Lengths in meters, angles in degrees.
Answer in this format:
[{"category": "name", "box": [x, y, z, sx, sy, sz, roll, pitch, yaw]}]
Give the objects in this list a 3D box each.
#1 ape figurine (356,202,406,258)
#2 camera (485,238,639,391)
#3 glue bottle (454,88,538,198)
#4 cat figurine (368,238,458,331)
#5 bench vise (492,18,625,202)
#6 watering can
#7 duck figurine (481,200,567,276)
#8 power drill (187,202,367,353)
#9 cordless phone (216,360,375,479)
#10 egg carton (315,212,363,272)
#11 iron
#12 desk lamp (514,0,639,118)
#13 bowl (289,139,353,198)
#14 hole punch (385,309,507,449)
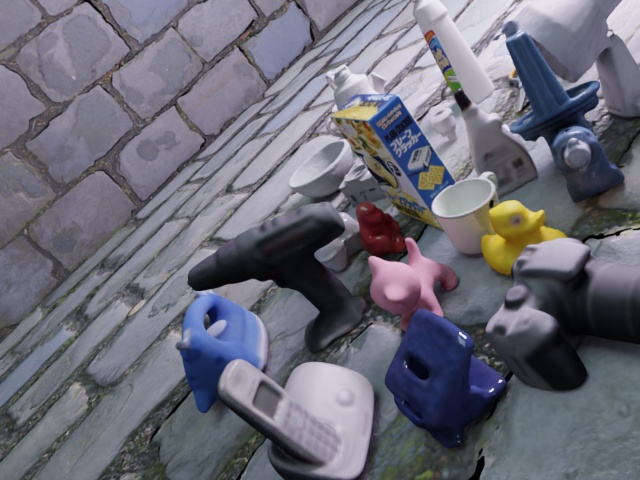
[{"category": "ape figurine", "box": [0.091, -0.021, 0.922, 0.076, 0.092, 0.078, -12, 35, 47]}, {"category": "camera", "box": [0.243, 0.060, 0.529, 0.143, 0.101, 0.136, -49, 25, -21]}, {"category": "glue bottle", "box": [0.239, -0.144, 0.818, 0.078, 0.173, 0.037, -30, 25, 21]}, {"category": "cat figurine", "box": [0.109, 0.052, 0.726, 0.067, 0.118, 0.128, -17, 32, 42]}, {"category": "bench vise", "box": [0.301, -0.172, 0.714, 0.121, 0.220, 0.207, -36, 23, 9]}, {"category": "watering can", "box": [0.083, -0.324, 1.356, 0.173, 0.194, 0.100, -47, 24, -16]}, {"category": "duck figurine", "box": [0.234, -0.009, 0.689, 0.104, 0.086, 0.078, -10, 37, 49]}, {"category": "power drill", "box": [-0.042, 0.059, 0.823, 0.229, 0.209, 0.075, -37, 23, 6]}, {"category": "cordless phone", "box": [-0.025, 0.171, 0.624, 0.094, 0.185, 0.147, -27, 26, 27]}, {"category": "egg carton", "box": [0.009, 0.004, 1.028, 0.107, 0.069, 0.150, -50, 25, -24]}, {"category": "iron", "box": [-0.170, 0.150, 0.938, 0.118, 0.142, 0.258, -35, 23, 11]}, {"category": "desk lamp", "box": [0.389, -0.273, 0.774, 0.203, 0.214, 0.118, -34, 24, 13]}, {"category": "bowl", "box": [0.015, -0.148, 1.290, 0.167, 0.075, 0.167, -32, 24, 17]}, {"category": "hole punch", "box": [0.117, 0.139, 0.589, 0.101, 0.091, 0.108, -43, 23, -8]}]
